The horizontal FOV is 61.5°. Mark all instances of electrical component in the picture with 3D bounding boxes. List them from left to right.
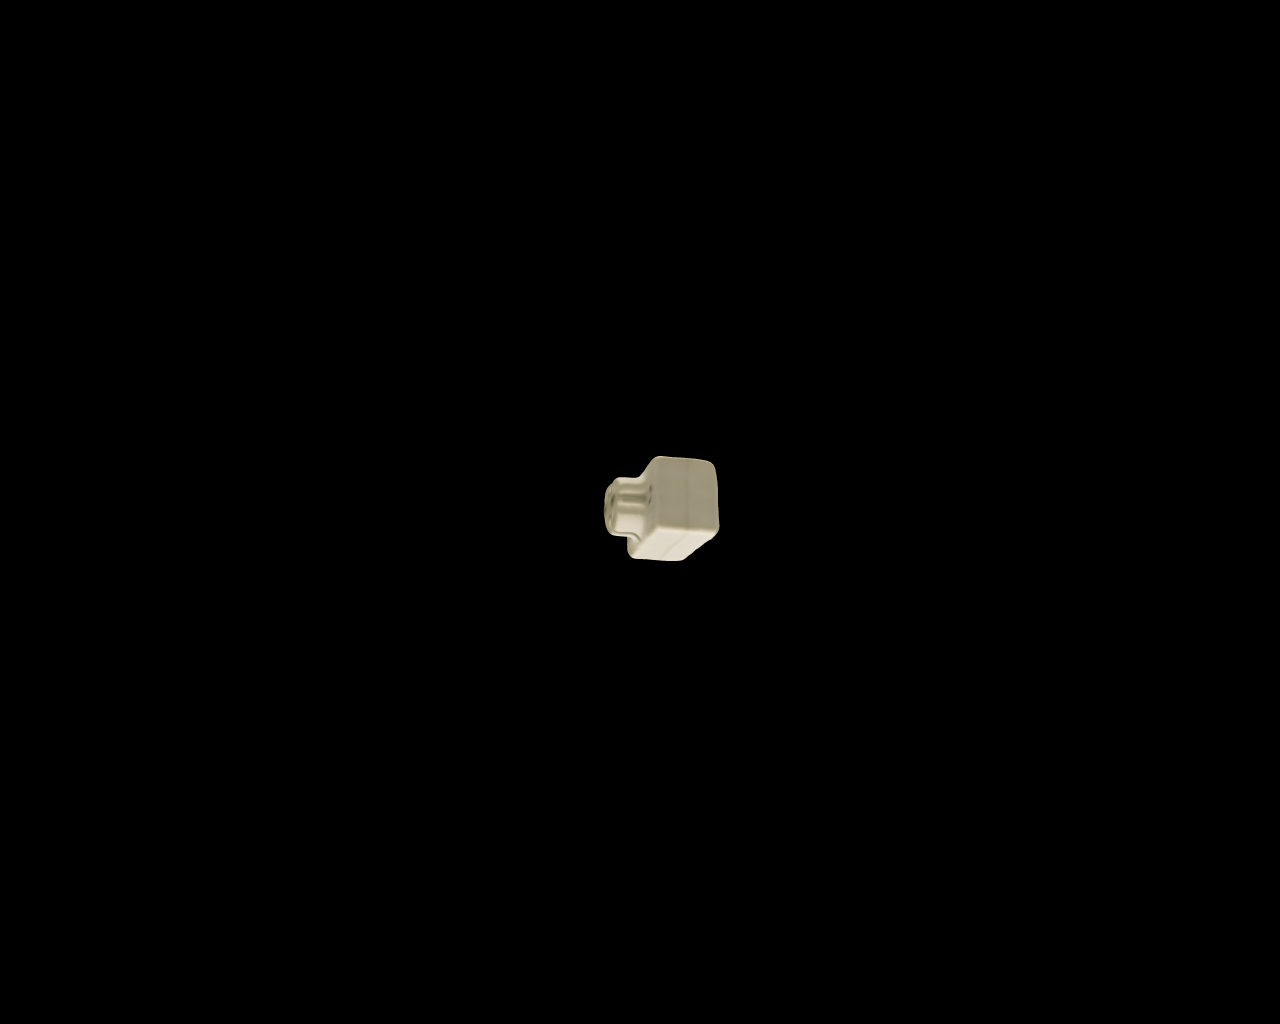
[{"bbox_3d":[0.001,-0.003,0.650,0.077,0.047,0.065,5,-19,-15],"label":"electrical component"}]
